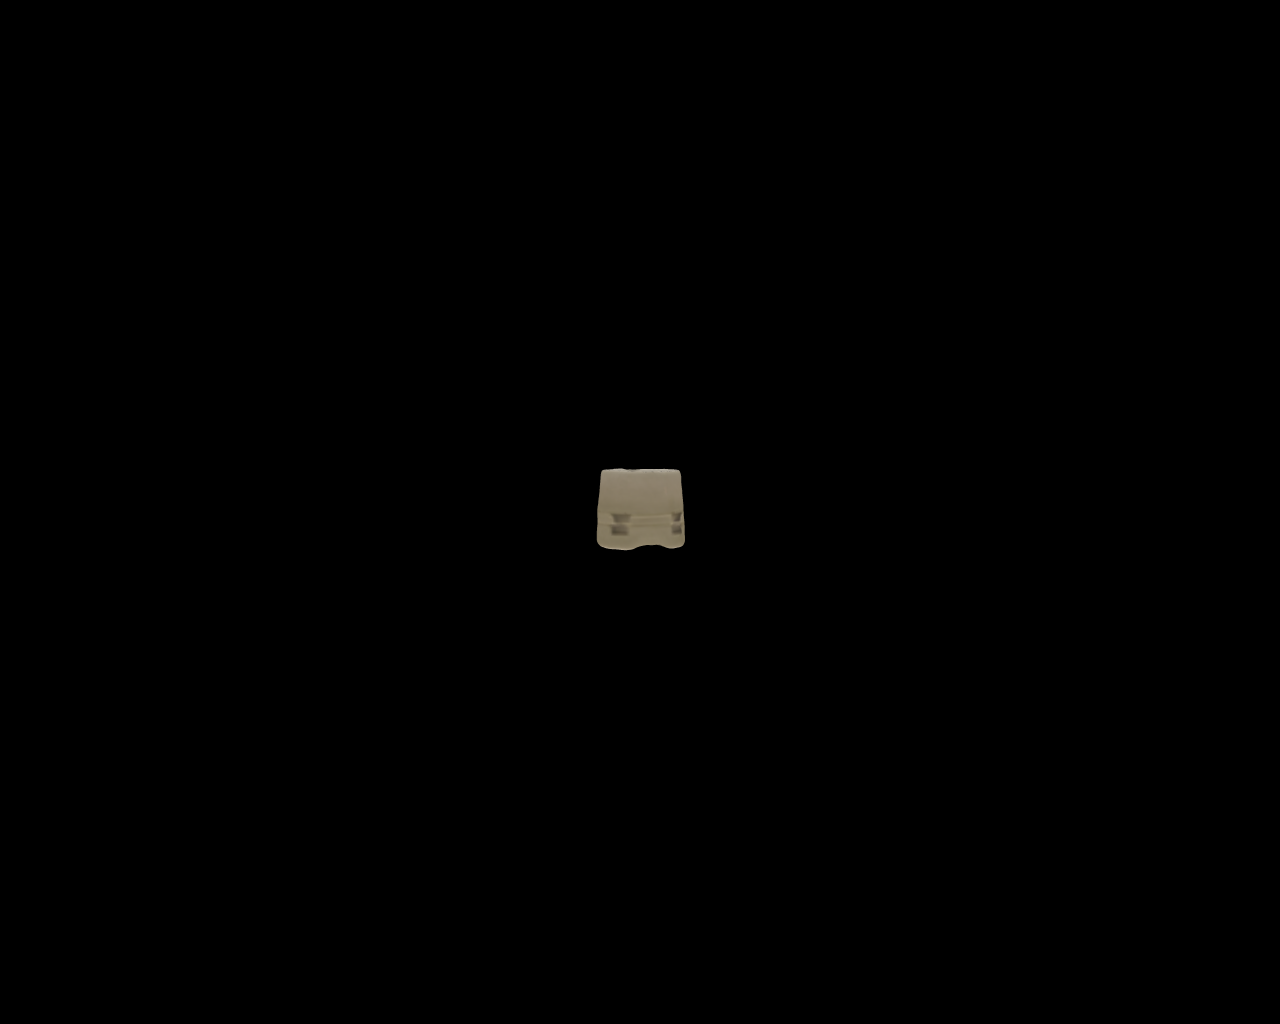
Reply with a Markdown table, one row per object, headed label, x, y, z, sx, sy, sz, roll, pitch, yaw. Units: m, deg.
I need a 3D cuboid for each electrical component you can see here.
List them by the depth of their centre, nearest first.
| label | x | y | z | sx | sy | sz | roll | pitch | yaw |
| --- | --- | --- | --- | --- | --- | --- | --- | --- | --- |
| electrical component | 0.001 | -0.003 | 0.650 | 0.055 | 0.047 | 0.055 | 0 | 5 | 0 |
